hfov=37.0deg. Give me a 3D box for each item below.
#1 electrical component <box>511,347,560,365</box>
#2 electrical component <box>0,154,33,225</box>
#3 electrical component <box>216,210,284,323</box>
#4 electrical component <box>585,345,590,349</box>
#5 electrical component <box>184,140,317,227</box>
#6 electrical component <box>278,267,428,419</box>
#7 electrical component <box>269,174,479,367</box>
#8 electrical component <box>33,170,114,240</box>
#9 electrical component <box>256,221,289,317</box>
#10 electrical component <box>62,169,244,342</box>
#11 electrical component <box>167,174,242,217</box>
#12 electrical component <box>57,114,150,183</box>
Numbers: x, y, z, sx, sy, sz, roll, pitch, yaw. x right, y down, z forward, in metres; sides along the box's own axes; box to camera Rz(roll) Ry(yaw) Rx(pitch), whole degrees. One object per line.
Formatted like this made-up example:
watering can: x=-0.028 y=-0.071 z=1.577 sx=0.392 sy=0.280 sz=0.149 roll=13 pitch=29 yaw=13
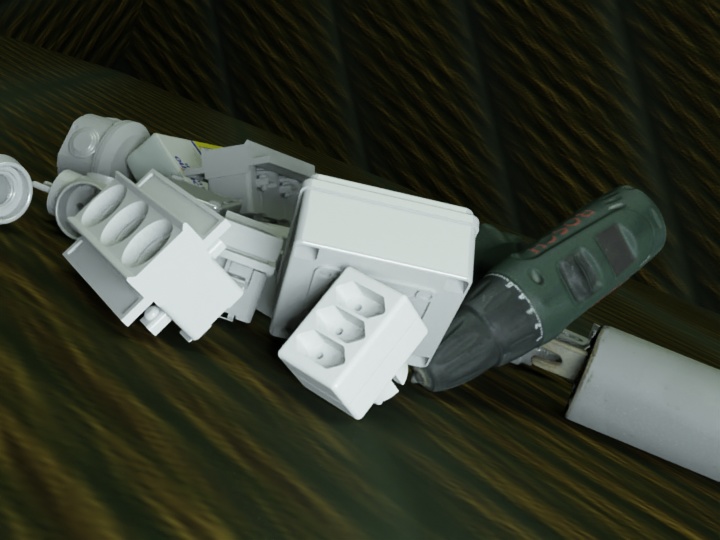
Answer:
electrical component: x=0.144 y=0.064 z=0.935 sx=0.078 sy=0.040 sz=0.040 roll=21 pitch=8 yaw=2
electrical component: x=-0.255 y=-0.057 z=0.726 sx=0.055 sy=0.048 sz=0.066 roll=17 pitch=4 yaw=35
electrical component: x=-0.081 y=-0.001 z=0.719 sx=0.042 sy=0.063 sz=0.081 roll=19 pitch=8 yaw=-6
electrical component: x=0.234 y=0.098 z=0.916 sx=0.079 sy=0.044 sz=0.077 roll=18 pitch=8 yaw=-17
electrical component: x=-0.083 y=-0.066 z=0.916 sx=0.079 sy=0.063 sz=0.121 roll=-7 pitch=-7 yaw=23
electrical component: x=0.003 y=0.050 z=0.611 sx=0.047 sy=0.065 sz=0.076 roll=27 pitch=-19 yaw=38
electrical component: x=0.006 y=0.003 z=0.664 sx=0.109 sy=0.056 sz=0.108 roll=12 pitch=-36 yaw=-6
electrical component: x=-0.208 y=-0.052 z=0.809 sx=0.079 sy=0.044 sz=0.077 roll=22 pitch=8 yaw=8
electrical component: x=-0.029 y=0.012 z=0.784 sx=0.113 sy=0.057 sz=0.078 roll=27 pitch=10 yaw=38
electrical component: x=-0.122 y=-0.009 z=0.642 sx=0.063 sy=0.078 sz=0.121 roll=51 pitch=-11 yaw=-34
electrical component: x=-0.134 y=-0.032 z=0.804 sx=0.062 sy=0.061 sz=0.096 roll=21 pitch=8 yaw=3
electrical component: x=-0.222 y=-0.095 z=0.944 sx=0.051 sy=0.080 sz=0.080 roll=18 pitch=6 yaw=20
